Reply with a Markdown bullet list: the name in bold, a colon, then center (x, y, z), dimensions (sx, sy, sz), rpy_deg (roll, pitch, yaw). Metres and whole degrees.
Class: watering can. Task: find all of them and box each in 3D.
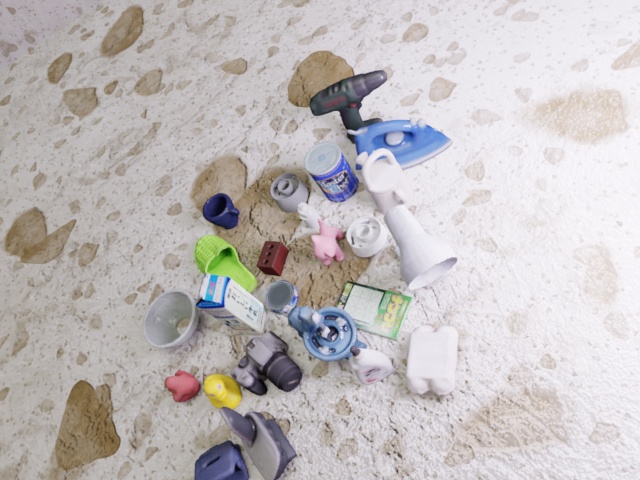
- **watering can**: center (0.150, -0.153, 1.405), dimensions (0.172, 0.195, 0.101), rpy_deg (20, 72, 34)

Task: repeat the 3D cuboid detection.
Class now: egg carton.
- **egg carton**: center (0.235, 0.251, 1.202), dimensions (0.107, 0.070, 0.150), rpy_deg (-4, 60, 24)

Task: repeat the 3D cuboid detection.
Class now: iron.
- **iron**: center (0.201, -0.266, 1.481), dimensions (0.257, 0.142, 0.118), rpy_deg (-11, 58, 20)

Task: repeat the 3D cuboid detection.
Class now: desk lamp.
- **desk lamp**: center (0.215, 0.027, 1.254), dimensions (0.118, 0.214, 0.202), rpy_deg (-33, 53, 5)

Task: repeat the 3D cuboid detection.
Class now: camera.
- **camera**: center (-0.119, 0.300, 1.327), dimensions (0.136, 0.101, 0.143), rpy_deg (34, 80, 36)

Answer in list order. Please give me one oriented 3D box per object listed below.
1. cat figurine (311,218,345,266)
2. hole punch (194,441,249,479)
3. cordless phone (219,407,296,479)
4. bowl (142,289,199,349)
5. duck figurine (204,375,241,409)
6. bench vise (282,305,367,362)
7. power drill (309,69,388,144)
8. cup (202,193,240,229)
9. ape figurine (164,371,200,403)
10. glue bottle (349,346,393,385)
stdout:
- **cat figurine**: center (0.013, 0.005, 1.427), dimensions (0.067, 0.118, 0.127), rpy_deg (-17, 56, 16)
- **hole punch**: center (-0.228, 0.504, 1.265), dimensions (0.108, 0.091, 0.101), rpy_deg (-33, 53, 5)
- **cordless phone**: center (-0.145, 0.426, 1.211), dimensions (0.094, 0.186, 0.147), rpy_deg (-46, 53, -5)
- **bowl**: center (-0.382, 0.218, 1.521), dimensions (0.167, 0.075, 0.167), rpy_deg (-12, 57, 20)
- **duck figurine**: center (-0.246, 0.355, 1.365), dimensions (0.104, 0.086, 0.077), rpy_deg (34, 80, 36)
- **bench vise**: center (-0.018, 0.196, 1.264), dimensions (0.206, 0.220, 0.121), rpy_deg (4, 64, 28)
- **power drill**: center (0.098, -0.358, 1.544), dimensions (0.229, 0.209, 0.075), rpy_deg (-10, 58, 21)
- **cup**: center (-0.261, -0.071, 1.621), dimensions (0.117, 0.095, 0.092), rpy_deg (9, 66, 30)
- **ape figurine**: center (-0.347, 0.357, 1.410), dimensions (0.076, 0.092, 0.078), rpy_deg (2, 63, 27)
- **glue bottle**: center (0.096, 0.256, 1.202), dimensions (0.078, 0.174, 0.037), rpy_deg (-31, 53, 7)
